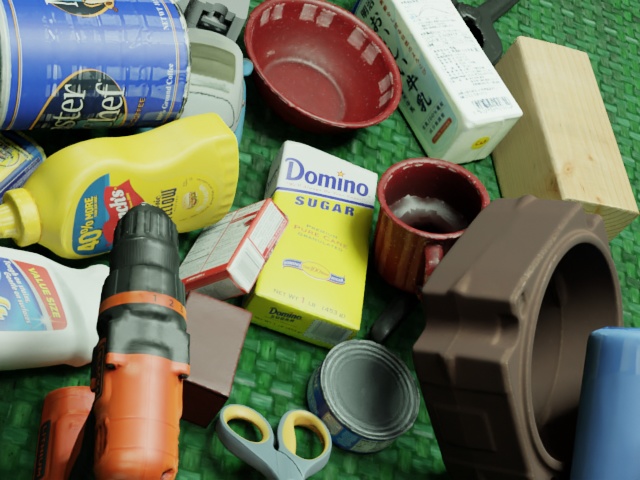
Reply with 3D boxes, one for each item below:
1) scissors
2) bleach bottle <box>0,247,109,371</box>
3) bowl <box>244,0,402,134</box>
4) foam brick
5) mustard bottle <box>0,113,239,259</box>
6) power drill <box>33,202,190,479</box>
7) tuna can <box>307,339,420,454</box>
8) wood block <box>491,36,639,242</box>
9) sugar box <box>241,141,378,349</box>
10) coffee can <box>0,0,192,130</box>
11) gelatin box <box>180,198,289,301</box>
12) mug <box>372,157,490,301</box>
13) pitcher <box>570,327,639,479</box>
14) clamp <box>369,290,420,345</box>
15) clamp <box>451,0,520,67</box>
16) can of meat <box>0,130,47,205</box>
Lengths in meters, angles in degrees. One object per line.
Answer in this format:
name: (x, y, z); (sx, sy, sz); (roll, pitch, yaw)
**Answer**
scissors: (-0.037, 0.164, 0.728); (0.096, 0.016, 0.201); (18, 19, 2)
bleach bottle: (-0.235, 0.041, 0.738); (0.250, 0.068, 0.102); (2, 57, -30)
bowl: (-0.005, -0.154, 1.009); (0.162, 0.055, 0.162); (15, 51, -19)
foam brick: (-0.090, 0.087, 0.790); (0.053, 0.051, 0.078); (23, 49, -10)
mustard bottle: (-0.155, -0.033, 0.791); (0.191, 0.096, 0.058); (-17, 53, -31)
power drill: (-0.132, 0.093, 0.671); (0.057, 0.188, 0.184); (12, 54, -19)
tuna can: (0.033, 0.124, 0.841); (0.086, 0.034, 0.086); (14, 52, -19)
wood block: (0.233, -0.092, 1.069); (0.090, 0.091, 0.206); (9, 53, -23)
sugar box: (-0.006, 0.001, 0.902); (0.093, 0.048, 0.176); (20, 51, -14)
coffee can: (-0.180, -0.133, 0.792); (0.140, 0.103, 0.103); (-4, 59, -30)
gelatin box: (-0.072, 0.012, 0.837); (0.030, 0.073, 0.089); (51, 42, -23)
mug: (0.088, 0.000, 0.885); (0.093, 0.081, 0.117); (3, 47, -6)
pitcher: (0.242, 0.187, 0.764); (0.144, 0.149, 0.243); (10, 83, -38)
clamp: (0.111, 0.045, 0.937); (0.120, 0.039, 0.171); (25, 49, -11)
clamp: (0.147, -0.247, 1.172); (0.164, 0.036, 0.210); (22, 49, -12)
can of meat: (-0.268, -0.056, 0.794); (0.102, 0.058, 0.083); (35, 46, -1)
